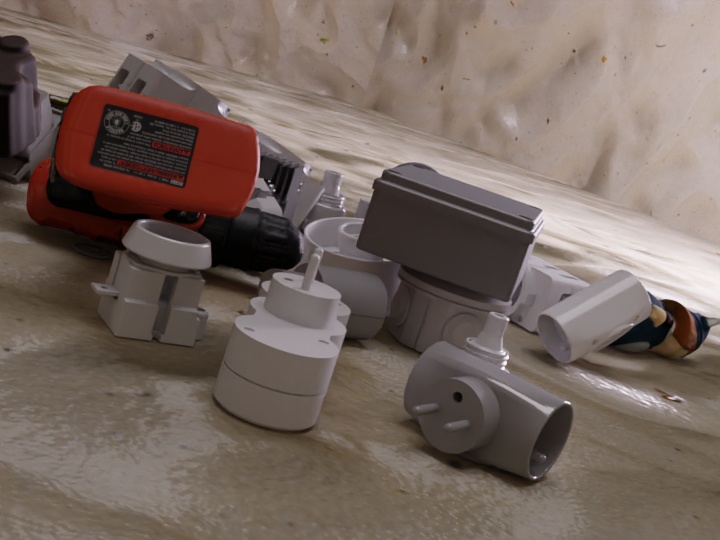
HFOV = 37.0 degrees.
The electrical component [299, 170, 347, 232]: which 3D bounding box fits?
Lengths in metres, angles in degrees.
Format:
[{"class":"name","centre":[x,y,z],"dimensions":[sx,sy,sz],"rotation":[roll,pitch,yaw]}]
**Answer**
[{"class":"electrical component","centre":[-0.033,-0.061,0.997],"dimensions":[0.048,0.062,0.048],"rotation":[17,11,-3]}]

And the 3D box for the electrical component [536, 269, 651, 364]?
[{"class":"electrical component","centre":[0.176,0.042,0.835],"dimensions":[0.044,0.077,0.079],"rotation":[58,-19,16]}]

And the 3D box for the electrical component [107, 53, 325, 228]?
[{"class":"electrical component","centre":[-0.129,-0.114,0.954],"dimensions":[0.186,0.060,0.105],"rotation":[34,1,-32]}]

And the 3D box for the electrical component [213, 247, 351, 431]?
[{"class":"electrical component","centre":[-0.032,0.025,0.552],"dimensions":[0.052,0.073,0.138],"rotation":[18,11,0]}]

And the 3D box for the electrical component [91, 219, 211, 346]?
[{"class":"electrical component","centre":[-0.107,0.006,0.572],"dimensions":[0.066,0.055,0.048],"rotation":[11,13,-32]}]

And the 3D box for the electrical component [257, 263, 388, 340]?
[{"class":"electrical component","centre":[-0.027,0.018,0.668],"dimensions":[0.081,0.043,0.043],"rotation":[10,14,-38]}]

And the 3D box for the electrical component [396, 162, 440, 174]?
[{"class":"electrical component","centre":[0.057,-0.073,1.155],"dimensions":[0.080,0.080,0.051],"rotation":[17,16,-4]}]

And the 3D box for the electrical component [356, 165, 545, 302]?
[{"class":"electrical component","centre":[0.064,-0.027,0.729],"dimensions":[0.109,0.056,0.109],"rotation":[20,11,10]}]

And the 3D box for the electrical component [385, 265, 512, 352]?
[{"class":"electrical component","centre":[0.060,0.028,0.740],"dimensions":[0.080,0.051,0.080],"rotation":[17,11,-4]}]

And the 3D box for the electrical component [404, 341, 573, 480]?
[{"class":"electrical component","centre":[0.055,0.072,0.539],"dimensions":[0.077,0.044,0.079],"rotation":[25,13,32]}]

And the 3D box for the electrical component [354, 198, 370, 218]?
[{"class":"electrical component","centre":[0.036,-0.031,0.979],"dimensions":[0.050,0.055,0.089],"rotation":[9,14,-39]}]

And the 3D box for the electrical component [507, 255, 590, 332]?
[{"class":"electrical component","centre":[0.146,0.018,0.926],"dimensions":[0.056,0.050,0.089],"rotation":[11,13,-31]}]

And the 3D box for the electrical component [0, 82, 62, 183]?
[{"class":"electrical component","centre":[-0.300,-0.124,0.839],"dimensions":[0.121,0.063,0.078],"rotation":[20,52,11]}]

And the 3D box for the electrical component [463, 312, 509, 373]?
[{"class":"electrical component","centre":[0.068,0.054,0.602],"dimensions":[0.035,0.061,0.035],"rotation":[17,11,-4]}]

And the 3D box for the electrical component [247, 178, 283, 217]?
[{"class":"electrical component","centre":[-0.098,-0.037,0.782],"dimensions":[0.057,0.058,0.078],"rotation":[2,44,-42]}]

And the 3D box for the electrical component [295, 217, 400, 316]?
[{"class":"electrical component","centre":[0.000,0.000,0.811],"dimensions":[0.099,0.064,0.099],"rotation":[8,22,-3]}]
